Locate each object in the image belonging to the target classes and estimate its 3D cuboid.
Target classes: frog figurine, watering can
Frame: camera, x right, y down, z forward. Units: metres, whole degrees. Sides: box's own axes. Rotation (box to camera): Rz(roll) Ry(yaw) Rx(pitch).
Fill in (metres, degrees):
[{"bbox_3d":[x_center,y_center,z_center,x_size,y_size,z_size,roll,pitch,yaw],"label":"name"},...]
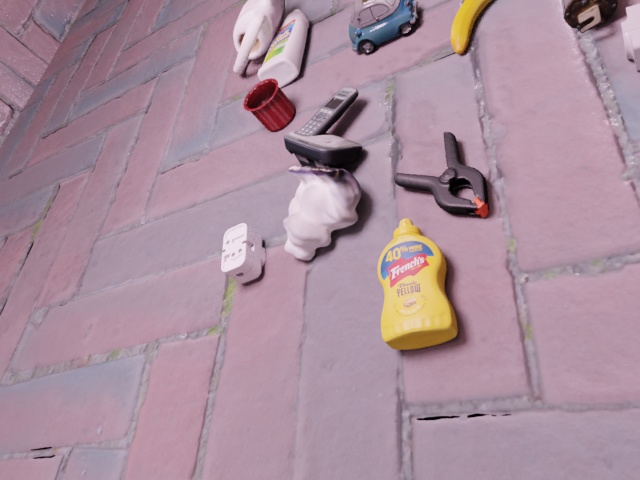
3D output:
[{"bbox_3d":[0.003,-0.044,0.876,0.138,0.123,0.158,9,101,32],"label":"frog figurine"},{"bbox_3d":[-0.140,-0.570,1.285,0.341,0.103,0.230,-50,21,49],"label":"watering can"}]
